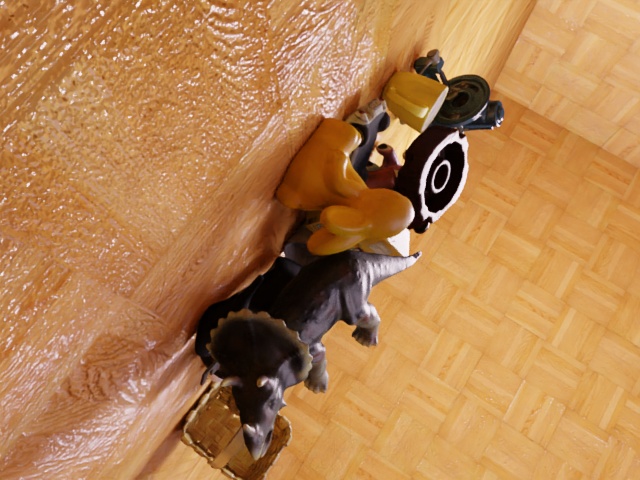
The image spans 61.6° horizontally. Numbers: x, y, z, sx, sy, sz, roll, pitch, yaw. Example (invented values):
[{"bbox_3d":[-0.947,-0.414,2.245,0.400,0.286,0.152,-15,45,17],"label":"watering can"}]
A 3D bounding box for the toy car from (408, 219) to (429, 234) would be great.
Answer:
[{"bbox_3d":[0.137,-0.032,1.125,0.202,0.089,0.053,-22,-129,48],"label":"toy car"}]

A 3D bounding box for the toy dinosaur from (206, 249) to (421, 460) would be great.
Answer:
[{"bbox_3d":[0.004,0.089,0.722,0.405,0.131,0.192,-47,150,-25],"label":"toy dinosaur"}]

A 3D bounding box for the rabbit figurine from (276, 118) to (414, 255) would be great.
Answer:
[{"bbox_3d":[0.040,-0.057,0.710,0.162,0.173,0.121,-55,174,-38],"label":"rabbit figurine"}]

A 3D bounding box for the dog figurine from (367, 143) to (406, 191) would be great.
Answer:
[{"bbox_3d":[0.159,-0.093,1.172,0.108,0.192,0.219,-58,156,-36],"label":"dog figurine"}]

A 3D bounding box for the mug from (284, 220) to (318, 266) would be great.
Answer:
[{"bbox_3d":[-0.004,0.004,0.941,0.109,0.081,0.107,94,22,-51],"label":"mug"}]

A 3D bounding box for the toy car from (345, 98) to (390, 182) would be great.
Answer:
[{"bbox_3d":[0.054,-0.140,0.859,0.073,0.056,0.201,-40,160,-38],"label":"toy car"}]

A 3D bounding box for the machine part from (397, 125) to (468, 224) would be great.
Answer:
[{"bbox_3d":[0.207,-0.121,0.987,0.179,0.056,0.179,-29,132,-40],"label":"machine part"}]

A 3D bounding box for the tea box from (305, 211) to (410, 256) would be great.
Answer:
[{"bbox_3d":[0.065,-0.019,0.880,0.169,0.098,0.068,42,45,-40],"label":"tea box"}]

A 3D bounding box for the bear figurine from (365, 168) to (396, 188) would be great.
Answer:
[{"bbox_3d":[0.082,-0.057,1.035,0.195,0.132,0.120,53,40,-72],"label":"bear figurine"}]

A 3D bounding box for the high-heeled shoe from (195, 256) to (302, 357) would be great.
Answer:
[{"bbox_3d":[-0.087,0.104,0.811,0.145,0.086,0.248,-53,161,11],"label":"high-heeled shoe"}]

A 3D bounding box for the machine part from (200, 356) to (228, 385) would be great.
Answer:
[{"bbox_3d":[-0.111,0.138,0.851,0.243,0.079,0.079,-44,163,-49],"label":"machine part"}]

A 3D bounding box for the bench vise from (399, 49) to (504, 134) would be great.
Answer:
[{"bbox_3d":[0.238,-0.283,1.061,0.129,0.224,0.240,-60,140,-11],"label":"bench vise"}]
